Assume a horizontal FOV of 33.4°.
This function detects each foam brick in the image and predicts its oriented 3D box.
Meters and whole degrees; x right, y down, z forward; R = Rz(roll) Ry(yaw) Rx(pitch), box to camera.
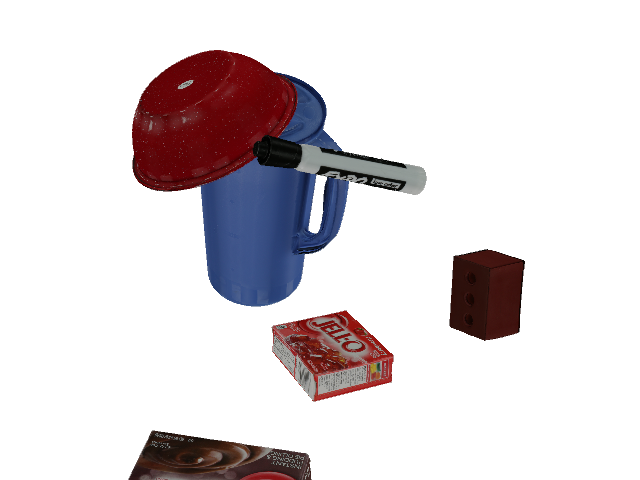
[{"bbox_3d":[0.166,0.054,1.067,0.051,0.078,0.053,-12,20,-37],"label":"foam brick"}]

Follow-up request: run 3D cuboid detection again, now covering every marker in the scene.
[{"bbox_3d":[0.013,-0.047,0.670,0.120,0.020,0.020,9,-5,-30],"label":"marker"}]

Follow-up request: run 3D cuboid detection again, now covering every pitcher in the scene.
[{"bbox_3d":[-0.058,-0.043,1.133,0.145,0.243,0.149,-5,43,-11],"label":"pitcher"}]

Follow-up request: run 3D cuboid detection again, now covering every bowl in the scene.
[{"bbox_3d":[-0.103,-0.115,0.920,0.162,0.055,0.162,-19,37,15],"label":"bowl"}]

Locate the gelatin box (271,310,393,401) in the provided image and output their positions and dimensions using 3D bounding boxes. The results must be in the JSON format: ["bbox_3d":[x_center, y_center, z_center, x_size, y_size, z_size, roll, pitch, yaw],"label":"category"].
[{"bbox_3d":[0.009,0.094,0.897,0.073,0.030,0.089,-10,27,-23],"label":"gelatin box"}]

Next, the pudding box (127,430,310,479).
[{"bbox_3d":[-0.069,0.171,0.685,0.113,0.039,0.090,5,30,10],"label":"pudding box"}]
